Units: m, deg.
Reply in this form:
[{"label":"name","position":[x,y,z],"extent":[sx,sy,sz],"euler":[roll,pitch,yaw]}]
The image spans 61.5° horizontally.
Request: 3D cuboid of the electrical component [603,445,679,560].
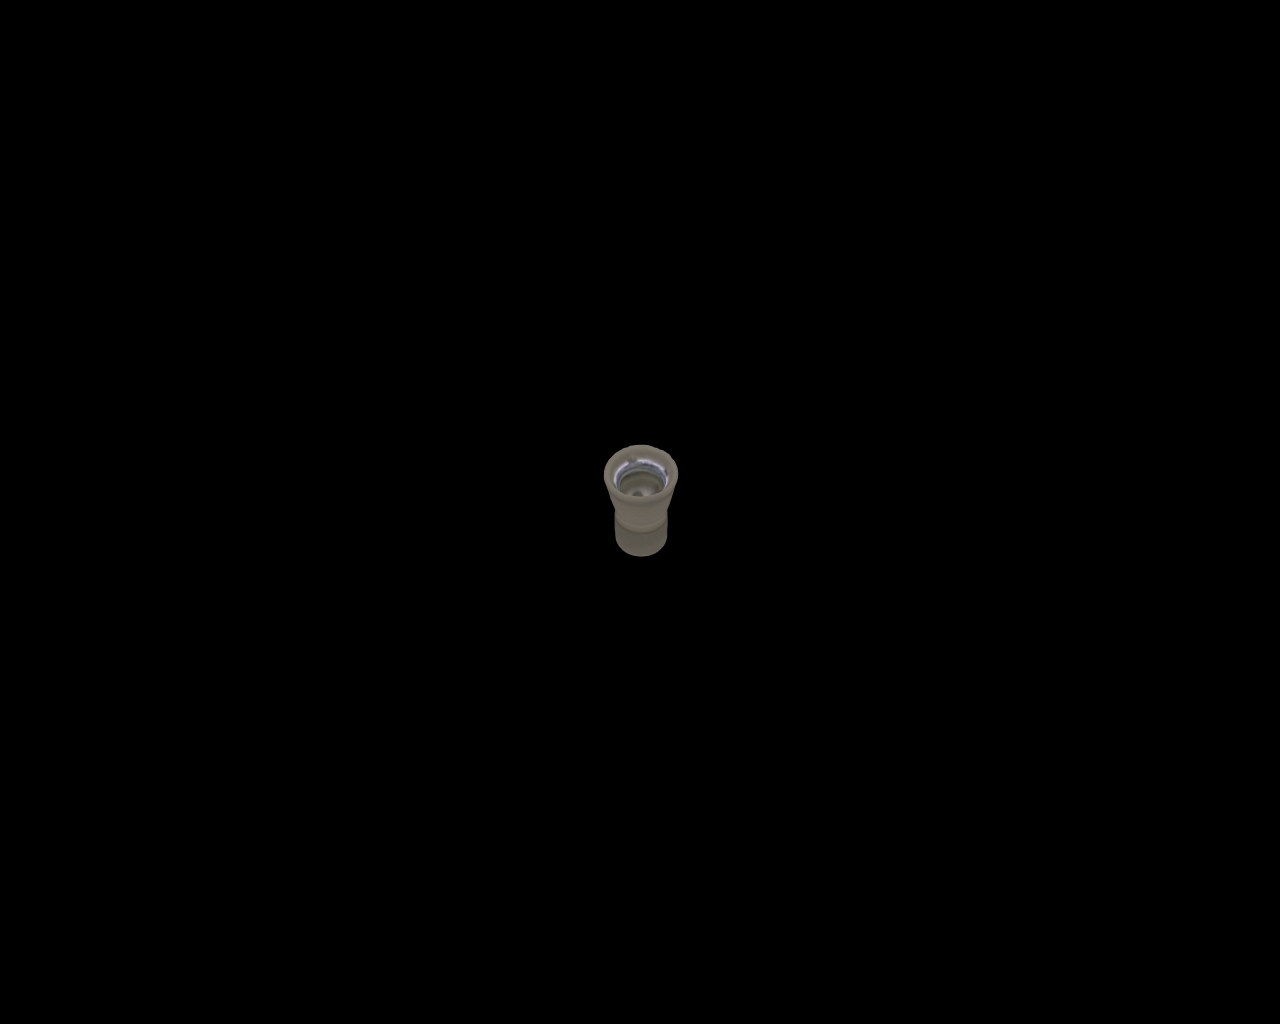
[{"label":"electrical component","position":[0.001,-0.003,0.650],"extent":[0.044,0.044,0.065],"euler":[0,-42,0]}]
